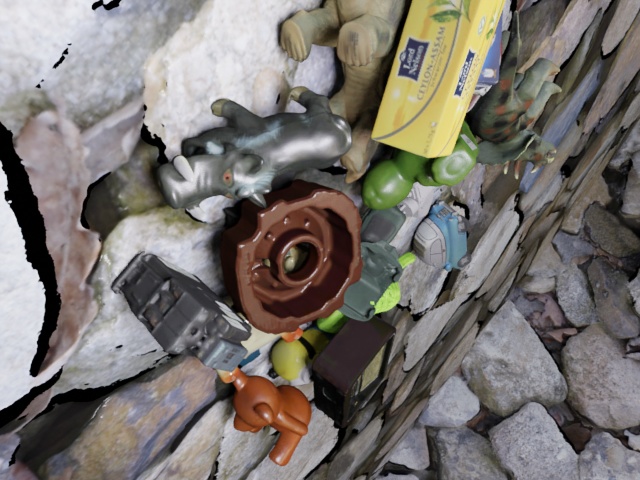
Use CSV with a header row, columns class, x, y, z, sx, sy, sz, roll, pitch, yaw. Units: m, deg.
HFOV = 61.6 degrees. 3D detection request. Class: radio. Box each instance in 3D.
class,x,y,z,sx,sy,sz,roll,pitch,yaw
radio,0.053,0.220,0.899,0.131,0.073,0.229,-46,155,-26

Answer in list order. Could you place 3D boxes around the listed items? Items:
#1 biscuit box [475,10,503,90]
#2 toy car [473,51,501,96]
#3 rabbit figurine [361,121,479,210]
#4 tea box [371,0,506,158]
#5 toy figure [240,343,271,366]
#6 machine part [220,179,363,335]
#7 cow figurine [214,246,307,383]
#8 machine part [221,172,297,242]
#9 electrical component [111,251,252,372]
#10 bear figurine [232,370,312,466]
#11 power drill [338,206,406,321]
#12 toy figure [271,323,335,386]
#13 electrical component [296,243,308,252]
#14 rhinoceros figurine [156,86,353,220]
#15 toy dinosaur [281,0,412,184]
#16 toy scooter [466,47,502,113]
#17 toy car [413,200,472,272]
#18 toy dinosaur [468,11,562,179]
class,x,y,z,sx,sy,sz,roll,pitch,yaw
biscuit box,0.177,-0.283,0.629,0.059,0.063,0.202,-112,-157,-82
toy car,0.209,-0.291,0.700,0.073,0.056,0.201,-16,104,-64
rabbit figurine,0.127,-0.117,0.770,0.170,0.121,0.159,-39,-175,28
tea box,0.120,-0.173,0.541,0.098,0.068,0.169,-24,134,-61
toy figure,-0.076,0.108,0.777,0.154,0.058,0.064,-51,-169,-10
machine part,-0.030,0.019,0.616,0.179,0.056,0.179,-14,116,-31
cow figurine,-0.077,0.078,0.696,0.195,0.086,0.127,-31,114,-14
machine part,-0.064,-0.053,0.632,0.084,0.039,0.138,8,116,-54
electrical component,-0.136,0.080,0.565,0.058,0.134,0.114,-51,152,-2
bear figurine,-0.094,0.291,0.886,0.132,0.120,0.195,-52,151,3
power drill,0.053,0.051,0.808,0.232,0.086,0.207,-55,180,9
toy figure,-0.013,0.192,0.943,0.180,0.089,0.082,-27,138,-56
electrical component,-0.002,-0.003,0.776,0.102,0.045,0.078,-14,134,-52
rhinoceros figurine,-0.063,-0.080,0.520,0.190,0.112,0.073,-20,146,-18
toy dinosaur,0.056,-0.233,0.557,0.198,0.105,0.470,-49,158,-30
toy scooter,0.196,-0.235,0.798,0.135,0.075,0.183,-2,128,-56
toy car,0.248,0.003,1.120,0.103,0.109,0.161,-27,136,-13
toy dinosaur,0.328,-0.237,0.969,0.404,0.131,0.192,18,105,-55
